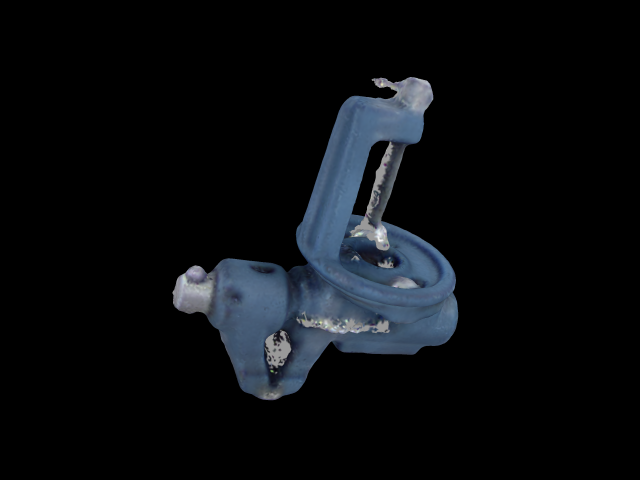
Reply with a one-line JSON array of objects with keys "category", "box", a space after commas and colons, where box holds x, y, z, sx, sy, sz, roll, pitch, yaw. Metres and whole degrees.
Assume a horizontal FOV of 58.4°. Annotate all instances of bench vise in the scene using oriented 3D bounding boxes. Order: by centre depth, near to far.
[{"category": "bench vise", "box": [0.010, 0.007, 0.391, 0.208, 0.220, 0.121, -19, 35, -29]}]
